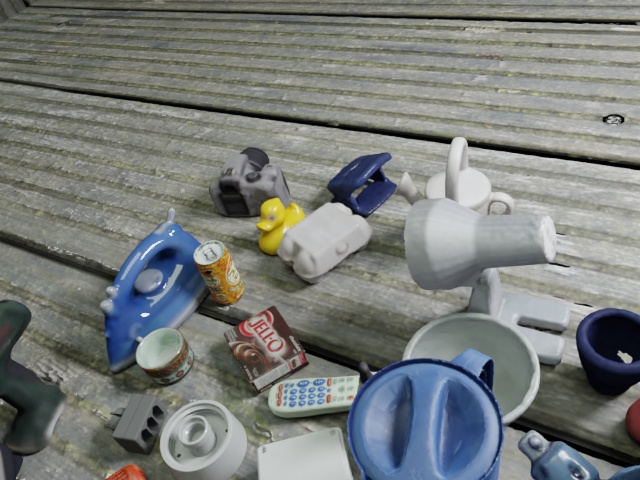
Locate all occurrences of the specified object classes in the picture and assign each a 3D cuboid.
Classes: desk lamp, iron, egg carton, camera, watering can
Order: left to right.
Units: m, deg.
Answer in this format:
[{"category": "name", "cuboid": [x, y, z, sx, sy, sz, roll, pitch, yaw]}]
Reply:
[{"category": "iron", "cuboid": [-0.279, 0.074, 0.923, 0.118, 0.142, 0.259, 12, 51, 27]}, {"category": "camera", "cuboid": [-0.130, -0.125, 1.106, 0.143, 0.101, 0.137, -1, 46, 17]}, {"category": "egg carton", "cuboid": [0.009, 0.003, 0.958, 0.150, 0.069, 0.107, -36, 47, -19]}, {"category": "watering can", "cuboid": [0.203, -0.067, 0.878, 0.172, 0.194, 0.101, -9, 44, 9]}, {"category": "desk lamp", "cuboid": [0.222, 0.044, 0.748, 0.202, 0.214, 0.118, 9, 50, 25]}]

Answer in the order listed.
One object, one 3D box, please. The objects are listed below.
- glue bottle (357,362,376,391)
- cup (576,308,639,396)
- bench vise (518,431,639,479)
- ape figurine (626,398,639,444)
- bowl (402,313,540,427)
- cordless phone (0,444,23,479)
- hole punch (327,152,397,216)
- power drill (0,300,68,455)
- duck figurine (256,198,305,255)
[{"category": "glue bottle", "cuboid": [0.065, 0.193, 0.676, 0.037, 0.173, 0.078, -6, 45, 12]}, {"category": "cup", "cuboid": [0.368, 0.143, 0.689, 0.117, 0.095, 0.091, -2, 46, 15]}, {"category": "bench vise", "cuboid": [0.274, 0.248, 0.523, 0.206, 0.220, 0.122, 15, 52, 29]}, {"category": "ape figurine", "cuboid": [0.386, 0.193, 0.636, 0.076, 0.092, 0.078, 11, 51, 26]}, {"category": "bowl", "cuboid": [0.189, 0.178, 0.724, 0.167, 0.075, 0.167, -9, 44, 9]}, {"category": "cordless phone", "cuboid": [-0.496, 0.291, 0.742, 0.147, 0.185, 0.094, -11, 44, 6]}, {"category": "hole punch", "cuboid": [0.071, -0.111, 1.037, 0.100, 0.091, 0.109, 26, 58, 36]}, {"category": "power drill", "cuboid": [-0.450, 0.209, 0.792, 0.075, 0.209, 0.229, -5, 45, 12]}, {"category": "duck figurine", "cuboid": [-0.074, -0.037, 1.011, 0.077, 0.086, 0.105, 22, 56, 33]}]
